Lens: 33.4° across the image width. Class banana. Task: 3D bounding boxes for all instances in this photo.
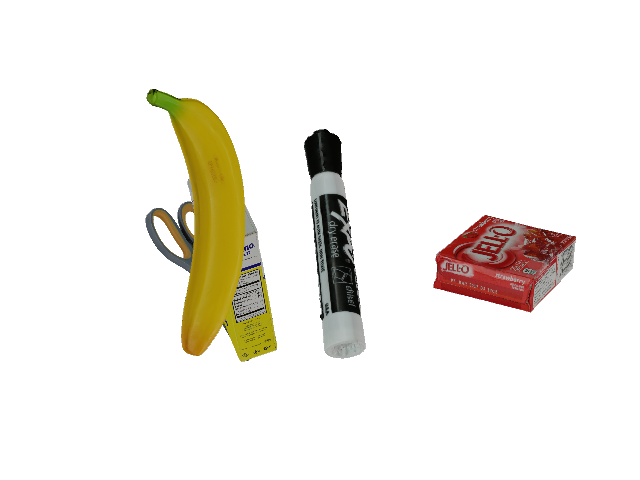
[{"bbox_3d":[-0.083,-0.018,0.757,0.069,0.198,0.037,-20,24,-33],"label":"banana"}]

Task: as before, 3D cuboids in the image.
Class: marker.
[{"bbox_3d":[0.006,-0.002,0.512,0.020,0.121,0.020,-4,-30,-3],"label":"marker"}]

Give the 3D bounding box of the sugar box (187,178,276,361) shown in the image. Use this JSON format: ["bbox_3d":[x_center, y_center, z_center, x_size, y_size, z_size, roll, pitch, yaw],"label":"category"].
[{"bbox_3d":[-0.082,0.025,1.003,0.048,0.093,0.176,-20,-41,-9],"label":"sugar box"}]

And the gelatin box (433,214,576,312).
[{"bbox_3d":[0.132,0.014,0.761,0.073,0.030,0.089,15,27,28],"label":"gelatin box"}]

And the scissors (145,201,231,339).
[{"bbox_3d":[-0.125,0.037,1.237,0.016,0.201,0.096,-28,16,40],"label":"scissors"}]
